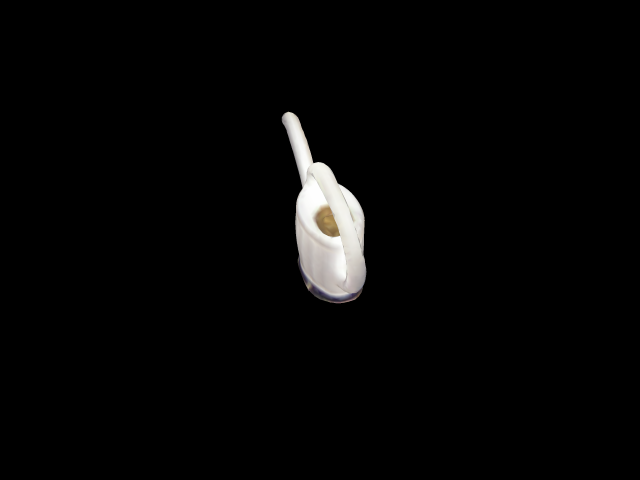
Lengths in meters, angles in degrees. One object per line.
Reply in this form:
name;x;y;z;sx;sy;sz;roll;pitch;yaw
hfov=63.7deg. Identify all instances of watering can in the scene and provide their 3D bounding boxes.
watering can;0.003;-0.043;0.850;0.104;0.355;0.219;-13;-42;-12
